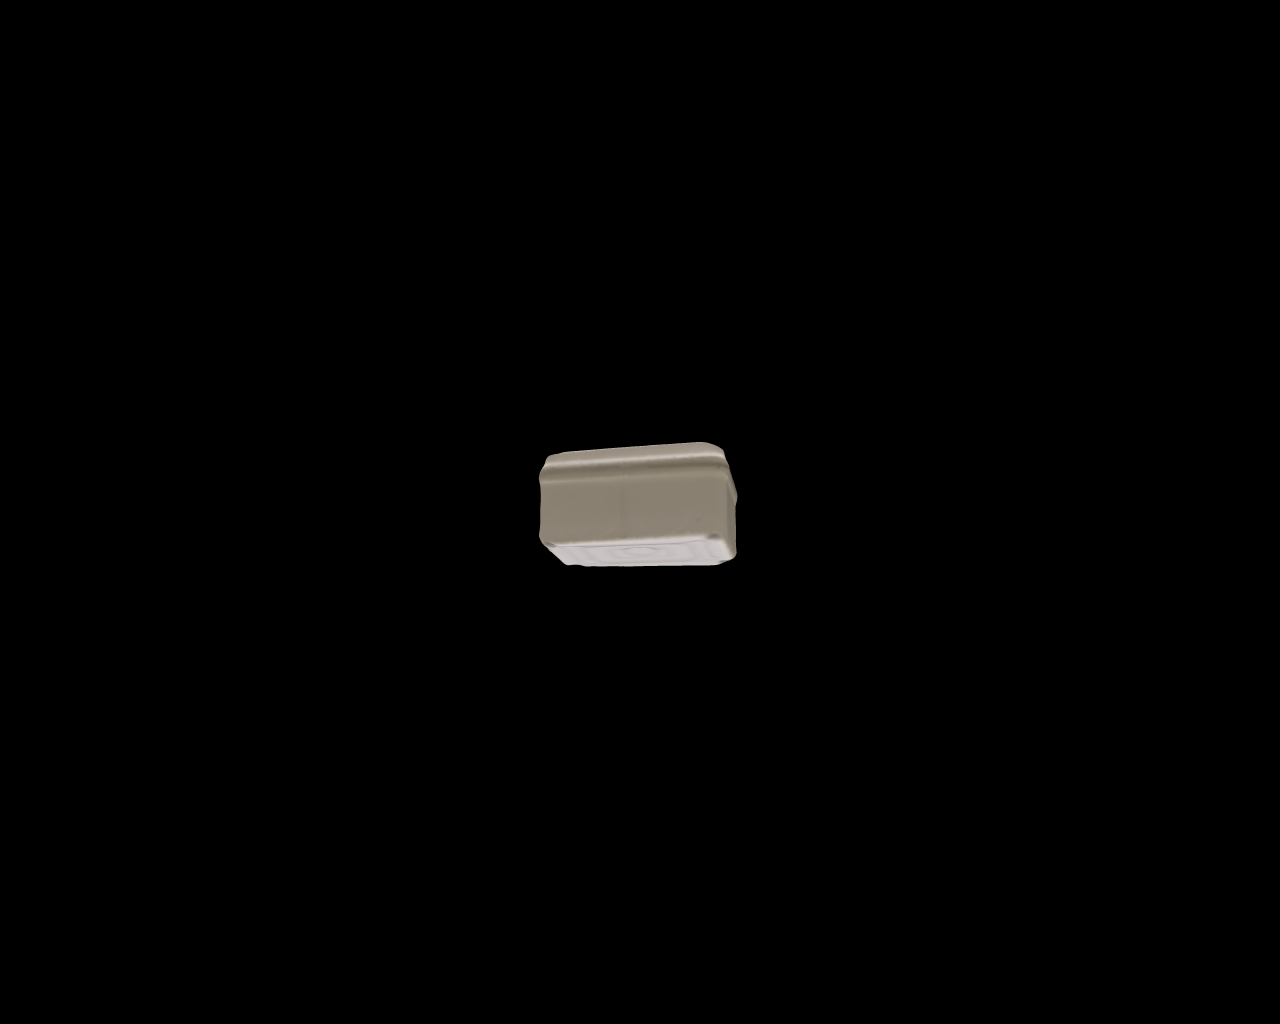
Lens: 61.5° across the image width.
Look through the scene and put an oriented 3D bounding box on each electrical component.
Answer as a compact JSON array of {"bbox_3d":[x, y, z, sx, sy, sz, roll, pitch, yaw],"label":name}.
[{"bbox_3d":[0.001,-0.003,0.650,0.113,0.057,0.078,-3,-15,9],"label":"electrical component"}]
